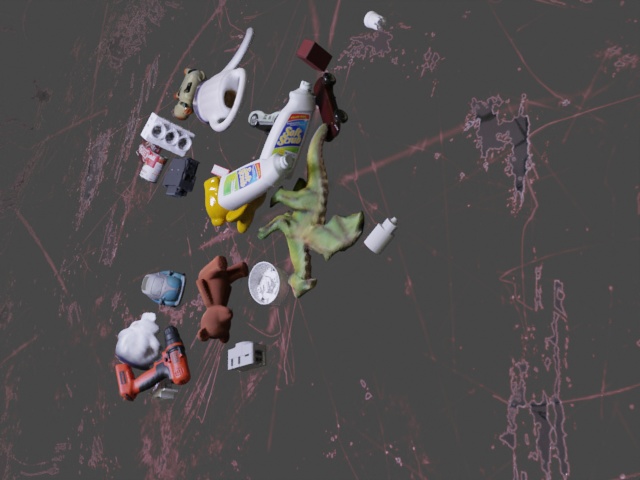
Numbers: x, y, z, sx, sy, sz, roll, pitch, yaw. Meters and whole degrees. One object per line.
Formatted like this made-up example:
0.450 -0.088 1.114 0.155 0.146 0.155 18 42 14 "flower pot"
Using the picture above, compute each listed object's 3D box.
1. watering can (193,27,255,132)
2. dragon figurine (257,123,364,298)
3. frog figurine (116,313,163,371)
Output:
-0.301 -0.504 1.662 0.224 0.103 0.352 -3 71 44 "watering can"
0.004 -0.061 1.211 0.245 0.121 0.409 26 93 29 "dragon figurine"
-0.524 0.295 1.526 0.138 0.121 0.161 21 77 14 "frog figurine"
